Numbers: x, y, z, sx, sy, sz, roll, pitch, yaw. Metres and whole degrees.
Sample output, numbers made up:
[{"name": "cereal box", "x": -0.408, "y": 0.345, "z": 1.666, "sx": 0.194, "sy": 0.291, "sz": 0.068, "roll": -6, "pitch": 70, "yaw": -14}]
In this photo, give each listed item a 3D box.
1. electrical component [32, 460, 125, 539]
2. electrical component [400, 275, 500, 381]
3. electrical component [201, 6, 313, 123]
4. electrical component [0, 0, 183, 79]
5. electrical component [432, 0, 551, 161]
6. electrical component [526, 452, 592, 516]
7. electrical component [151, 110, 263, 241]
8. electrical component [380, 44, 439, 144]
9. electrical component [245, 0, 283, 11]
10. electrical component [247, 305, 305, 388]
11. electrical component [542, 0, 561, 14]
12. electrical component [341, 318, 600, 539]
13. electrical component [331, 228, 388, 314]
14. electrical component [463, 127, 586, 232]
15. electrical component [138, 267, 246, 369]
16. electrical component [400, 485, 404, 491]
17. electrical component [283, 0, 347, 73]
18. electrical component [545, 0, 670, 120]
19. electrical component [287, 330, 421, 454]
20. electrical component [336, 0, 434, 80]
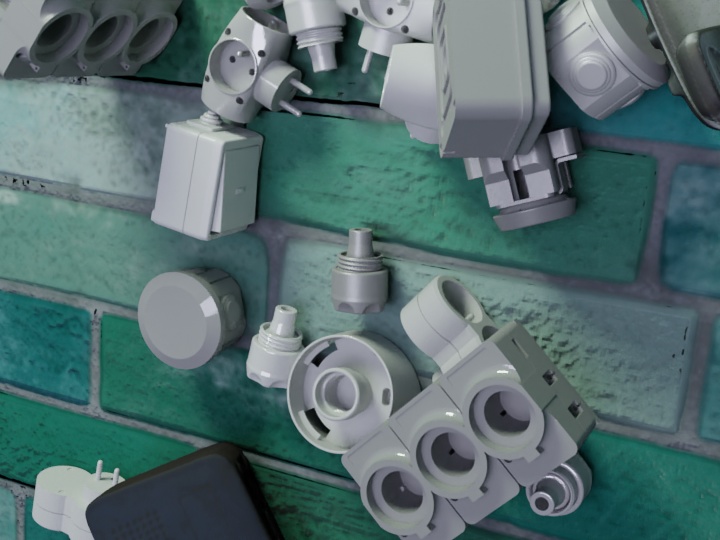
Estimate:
[{"name": "electrical component", "x": -0.229, "y": 0.206, "z": 0.961, "sx": 0.138, "sy": 0.052, "sz": 0.073, "roll": 20, "pitch": 109, "yaw": 21}, {"name": "electrical component", "x": 0.078, "y": 0.078, "z": 0.780, "sx": 0.138, "sy": 0.052, "sz": 0.073, "roll": 49, "pitch": 117, "yaw": 9}, {"name": "electrical component", "x": -0.071, "y": -0.145, "z": 0.811, "sx": 0.079, "sy": 0.044, "sz": 0.077, "roll": 35, "pitch": 114, "yaw": 13}, {"name": "electrical component", "x": -0.208, "y": -0.194, "z": 0.807, "sx": 0.061, "sy": 0.150, "sz": 0.089, "roll": 46, "pitch": 117, "yaw": 12}, {"name": "electrical component", "x": 0.080, "y": -0.132, "z": 0.673, "sx": 0.057, "sy": 0.078, "sz": 0.113, "roll": -1, "pitch": 73, "yaw": -4}, {"name": "electrical component", "x": 0.138, "y": 0.154, "z": 0.761, "sx": 0.043, "sy": 0.062, "sz": 0.043, "roll": 6, "pitch": 104, "yaw": 25}, {"name": "electrical component", "x": -0.114, "y": -0.077, "z": 0.837, "sx": 0.061, "sy": 0.062, "sz": 0.096, "roll": 20, "pitch": 109, "yaw": 22}, {"name": "electrical component", "x": 0.053, "y": -0.115, "z": 0.748, "sx": 0.077, "sy": 0.043, "sz": 0.079, "roll": 12, "pitch": 148, "yaw": -2}, {"name": "electrical component", "x": -0.075, "y": -0.227, "z": 0.796, "sx": 0.048, "sy": 0.048, "sz": 0.062, "roll": -41, "pitch": 73, "yaw": 27}, {"name": "electrical component", "x": -0.065, "y": 0.059, "z": 0.852, "sx": 0.043, "sy": 0.043, "sz": 0.062, "roll": 21, "pitch": 108, "yaw": 21}, {"name": "electrical component", "x": 0.109, "y": -0.200, "z": 0.715, "sx": 0.061, "sy": 0.035, "sz": 0.035, "roll": 46, "pitch": 117, "yaw": 13}, {"name": "electrical component", "x": 0.071, "y": 0.117, "z": 0.726, "sx": 0.150, "sy": 0.062, "sz": 0.089, "roll": -43, "pitch": 82, "yaw": 28}, {"name": "electrical component", "x": 0.000, "y": 0.000, "z": 0.807, "sx": 0.043, "sy": 0.043, "sz": 0.062, "roll": 7, "pitch": 103, "yaw": 25}, {"name": "electrical component", "x": 0.115, "y": -0.059, "z": 0.730, "sx": 0.078, "sy": 0.058, "sz": 0.057, "roll": -13, "pitch": 92, "yaw": 28}, {"name": "electrical component", "x": -0.137, "y": 0.037, "z": 0.879, "sx": 0.080, "sy": 0.051, "sz": 0.080, "roll": 6, "pitch": 104, "yaw": 25}, {"name": "electrical component", "x": 0.053, "y": 0.145, "z": 0.810, "sx": 0.055, "sy": 0.047, "sz": 0.055, "roll": 6, "pitch": 103, "yaw": 26}, {"name": "electrical component", "x": -0.031, "y": -0.176, "z": 0.784, "sx": 0.043, "sy": 0.043, "sz": 0.062, "roll": -6, "pitch": 99, "yaw": 27}, {"name": "electrical component", "x": 0.154, "y": -0.139, "z": 0.681, "sx": 0.051, "sy": 0.080, "sz": 0.080, "roll": -36, "pitch": 84, "yaw": 33}, {"name": "electrical component", "x": -0.005, "y": 0.096, "z": 0.833, "sx": 0.099, "sy": 0.064, "sz": 0.099, "roll": -1, "pitch": 87, "yaw": 25}, {"name": "electrical component", "x": 0.022, "y": -0.173, "z": 0.758, "sx": 0.077, "sy": 0.044, "sz": 0.079, "roll": 24, "pitch": 111, "yaw": 20}]
